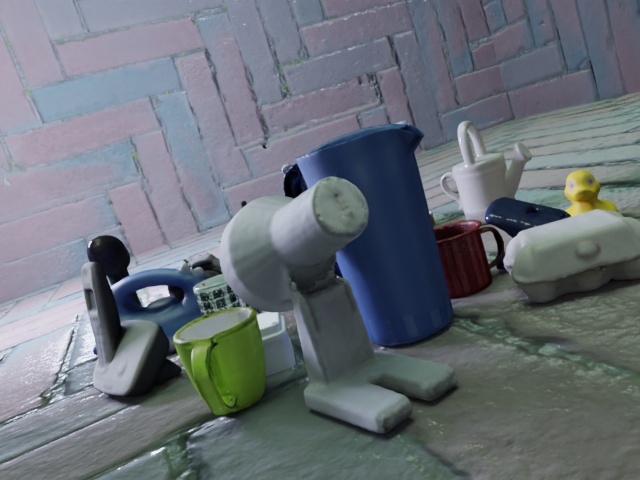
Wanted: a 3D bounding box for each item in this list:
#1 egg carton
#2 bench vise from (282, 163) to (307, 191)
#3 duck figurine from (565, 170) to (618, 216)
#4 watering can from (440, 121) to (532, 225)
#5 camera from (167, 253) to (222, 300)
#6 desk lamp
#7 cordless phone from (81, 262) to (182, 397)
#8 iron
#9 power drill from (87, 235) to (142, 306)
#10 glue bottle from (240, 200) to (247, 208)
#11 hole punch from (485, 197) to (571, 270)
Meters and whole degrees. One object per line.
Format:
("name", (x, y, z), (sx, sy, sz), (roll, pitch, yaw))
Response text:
("egg carton", (0.288, 0.016, 0.647), (0.150, 0.069, 0.107), (-17, 10, 9))
("bench vise", (-0.038, -0.066, 1.277), (0.121, 0.220, 0.207), (-19, 10, -4))
("duck figurine", (0.392, -0.063, 0.850), (0.077, 0.086, 0.105), (-14, 11, 26))
("watering can", (0.312, -0.136, 1.091), (0.172, 0.194, 0.101), (-16, 10, 15))
("camera", (-0.240, 0.088, 1.144), (0.143, 0.101, 0.137), (-18, 10, -1))
("desk lamp", (0.006, 0.049, 0.554), (0.118, 0.214, 0.202), (-25, 11, -33))
("cordless phone", (-0.279, 0.118, 0.789), (0.147, 0.185, 0.094), (-8, 14, 46))
("iron", (-0.254, 0.106, 0.947), (0.258, 0.141, 0.119), (-17, 10, 9))
("power drill", (-0.375, 0.086, 1.084), (0.076, 0.208, 0.229), (-21, 10, -15))
("glue bottle", (-0.141, -0.005, 1.270), (0.078, 0.173, 0.037), (-22, 10, -18))
("hole punch", (0.288, -0.019, 0.782), (0.100, 0.091, 0.109), (-12, 11, 33))
